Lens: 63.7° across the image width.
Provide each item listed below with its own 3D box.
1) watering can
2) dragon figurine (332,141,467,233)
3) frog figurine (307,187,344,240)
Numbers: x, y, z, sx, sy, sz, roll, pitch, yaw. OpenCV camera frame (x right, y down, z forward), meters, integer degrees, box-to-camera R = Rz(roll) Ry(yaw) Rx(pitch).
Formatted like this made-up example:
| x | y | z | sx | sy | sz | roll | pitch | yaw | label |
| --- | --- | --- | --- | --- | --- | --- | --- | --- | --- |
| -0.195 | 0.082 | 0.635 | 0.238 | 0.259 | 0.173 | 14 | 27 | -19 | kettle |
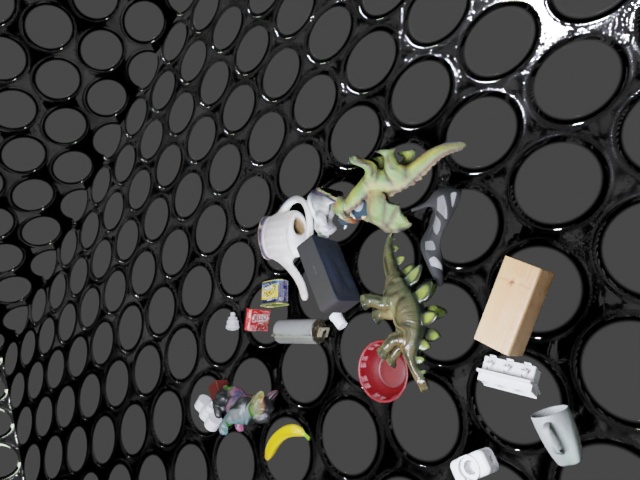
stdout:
| x | y | z | sx | sy | sz | roll | pitch | yaw | label |
| --- | --- | --- | --- | --- | --- | --- | --- | --- | --- |
| -0.110 | 0.026 | 1.703 | 0.223 | 0.103 | 0.351 | -9 | 74 | 41 | watering can |
| 0.212 | -0.139 | 1.453 | 0.409 | 0.122 | 0.244 | -6 | 81 | 26 | dragon figurine |
| 0.005 | -0.082 | 1.626 | 0.139 | 0.122 | 0.157 | -110 | 38 | -68 | frog figurine |
